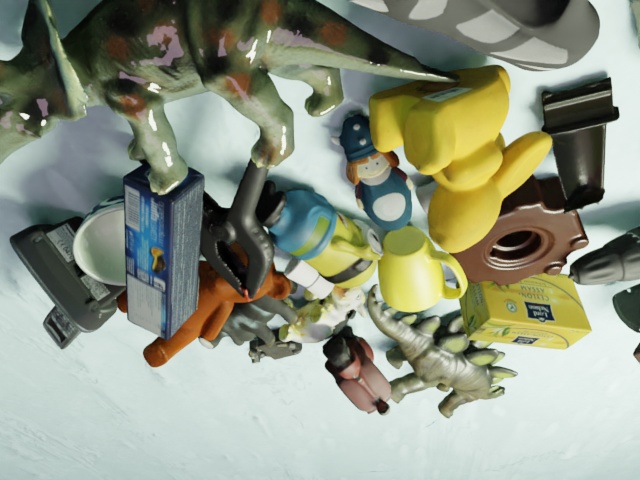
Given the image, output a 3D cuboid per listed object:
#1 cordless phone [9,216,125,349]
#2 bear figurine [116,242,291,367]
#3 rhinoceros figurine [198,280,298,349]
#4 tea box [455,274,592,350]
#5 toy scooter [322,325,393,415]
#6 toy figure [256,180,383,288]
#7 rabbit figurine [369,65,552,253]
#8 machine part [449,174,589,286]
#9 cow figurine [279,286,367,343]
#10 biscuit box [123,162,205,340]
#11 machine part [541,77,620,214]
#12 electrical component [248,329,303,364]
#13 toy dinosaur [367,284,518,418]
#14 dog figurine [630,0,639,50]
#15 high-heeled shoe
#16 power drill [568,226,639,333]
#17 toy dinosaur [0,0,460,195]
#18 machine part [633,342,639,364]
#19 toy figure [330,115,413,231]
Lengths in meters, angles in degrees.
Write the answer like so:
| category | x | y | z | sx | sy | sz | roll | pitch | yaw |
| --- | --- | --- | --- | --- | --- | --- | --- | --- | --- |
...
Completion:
| category | x | y | z | sx | sy | sz | roll | pitch | yaw |
| --- | --- | --- | --- | --- | --- | --- | --- | --- | --- |
| cordless phone | -0.338 | 0.065 | 0.691 | 0.146 | 0.089 | 0.184 | 53 | 134 | -3 |
| bear figurine | -0.146 | 0.069 | 0.695 | 0.196 | 0.120 | 0.132 | -27 | 179 | 35 |
| rhinoceros figurine | -0.113 | 0.111 | 0.799 | 0.112 | 0.073 | 0.190 | 24 | 134 | -31 |
| tea box | 0.296 | 0.098 | 0.789 | 0.170 | 0.098 | 0.068 | 8 | 141 | -16 |
| toy scooter | 0.061 | 0.207 | 0.841 | 0.075 | 0.135 | 0.184 | -40 | 174 | 1 |
| toy figure | -0.002 | -0.004 | 0.654 | 0.180 | 0.082 | 0.089 | 25 | 130 | -33 |
| rabbit figurine | 0.137 | -0.075 | 0.532 | 0.162 | 0.122 | 0.173 | -24 | 115 | -25 |
| machine part | 0.246 | -0.006 | 0.686 | 0.179 | 0.056 | 0.179 | -1 | 142 | -1 |
| cow figurine | 0.019 | 0.105 | 0.803 | 0.098 | 0.068 | 0.167 | 21 | 139 | -35 |
| biscuit box | -0.167 | 0.013 | 0.576 | 0.059 | 0.063 | 0.202 | 23 | 128 | 11 |
| machine part | 0.274 | -0.096 | 0.565 | 0.084 | 0.039 | 0.138 | -13 | 118 | 6 |
| electrical component | -0.076 | 0.184 | 0.916 | 0.102 | 0.045 | 0.078 | -13 | 139 | 13 |
| toy dinosaur | 0.203 | 0.195 | 0.910 | 0.471 | 0.105 | 0.198 | 29 | 126 | -35 |
| dog figurine | 0.375 | -0.202 | 0.425 | 0.191 | 0.121 | 0.172 | -29 | 172 | 5 |
| high-heeled shoe | 0.109 | -0.196 | 0.451 | 0.249 | 0.086 | 0.145 | 11 | 174 | 10 |
| power drill | 0.450 | 0.046 | 0.735 | 0.232 | 0.086 | 0.207 | -24 | 134 | 7 |
| toy dinosaur | -0.102 | -0.154 | 0.436 | 0.405 | 0.131 | 0.191 | -18 | 132 | 4 |
| machine part | 0.581 | 0.132 | 0.779 | 0.201 | 0.087 | 0.201 | -21 | 157 | -43 |
| toy figure | 0.064 | -0.072 | 0.594 | 0.064 | 0.058 | 0.154 | -44 | 137 | -11 |
